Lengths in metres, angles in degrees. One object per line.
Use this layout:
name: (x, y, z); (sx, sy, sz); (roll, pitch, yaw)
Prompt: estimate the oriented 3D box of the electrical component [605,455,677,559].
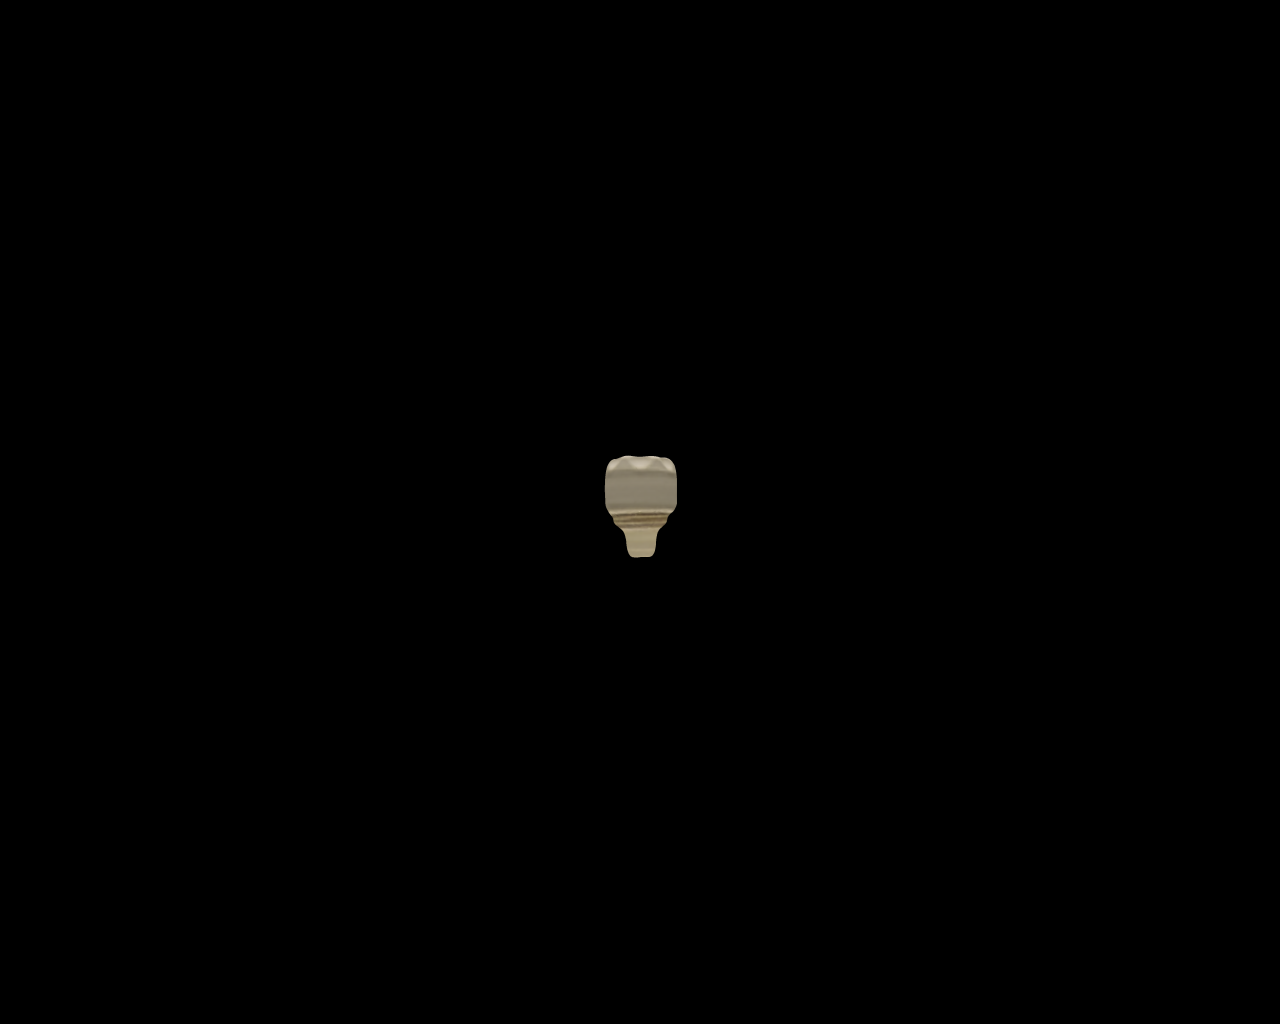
electrical component: (0.001, -0.003, 0.650); (0.043, 0.062, 0.043); (0, -2, 0)
